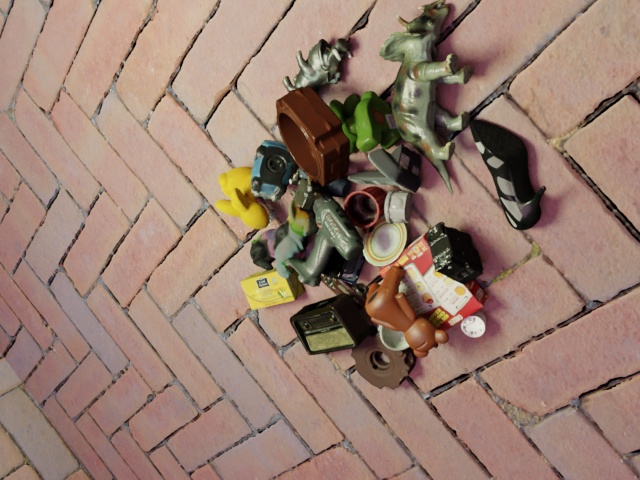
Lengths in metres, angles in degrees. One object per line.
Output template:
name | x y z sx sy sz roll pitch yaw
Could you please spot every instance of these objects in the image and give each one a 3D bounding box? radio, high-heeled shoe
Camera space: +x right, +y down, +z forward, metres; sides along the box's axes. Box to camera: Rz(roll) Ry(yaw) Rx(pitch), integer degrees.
radio | 0.022 0.232 1.467 0.230 0.073 0.131 -25 97 49
high-heeled shoe | 0.393 -0.138 1.164 0.249 0.086 0.145 56 158 22

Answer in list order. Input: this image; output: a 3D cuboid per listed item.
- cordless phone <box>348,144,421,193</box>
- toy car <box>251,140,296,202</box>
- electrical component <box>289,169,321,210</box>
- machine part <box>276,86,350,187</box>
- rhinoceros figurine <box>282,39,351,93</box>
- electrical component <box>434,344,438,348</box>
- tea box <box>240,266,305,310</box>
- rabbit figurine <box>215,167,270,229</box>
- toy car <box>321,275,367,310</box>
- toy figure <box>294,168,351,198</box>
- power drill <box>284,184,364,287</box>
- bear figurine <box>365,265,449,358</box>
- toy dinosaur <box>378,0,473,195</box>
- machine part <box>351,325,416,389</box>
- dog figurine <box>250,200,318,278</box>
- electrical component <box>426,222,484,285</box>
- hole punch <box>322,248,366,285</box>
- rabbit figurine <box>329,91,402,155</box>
cordless phone | 0.131 -0.160 1.249 0.184 0.146 0.088 2 83 35
toy car | -0.124 -0.167 1.389 0.109 0.161 0.103 13 162 -9
electrical component | -0.040 -0.121 1.303 0.078 0.045 0.102 -59 43 20
machine part | -0.019 -0.240 1.266 0.201 0.087 0.200 54 166 22
rhinoceros figurine | -0.006 -0.404 1.278 0.112 0.073 0.190 50 125 7
electrical component | 0.252 0.236 1.342 0.094 0.021 0.063 39 173 -25
tea box | -0.139 0.136 1.564 0.170 0.068 0.098 -18 99 35
rabbit figurine | -0.194 -0.108 1.436 0.122 0.162 0.173 -33 73 28
toy car | 0.041 0.114 1.461 0.202 0.053 0.089 44 121 11
toy figure | 0.004 -0.152 1.376 0.155 0.057 0.064 24 93 26
power drill | -0.003 -0.004 1.330 0.232 0.086 0.207 48 113 31
bear figurine | 0.209 0.176 1.278 0.196 0.132 0.120 33 131 -5
toy dinosaur | 0.219 -0.298 1.166 0.192 0.131 0.404 21 123 36
machine part | 0.169 0.320 1.459 0.180 0.056 0.179 12 114 28
dog figurine | -0.093 -0.022 1.458 0.192 0.108 0.219 23 114 24
electrical component | 0.311 0.033 1.219 0.058 0.134 0.115 -39 43 37
hole punch | 0.053 0.049 1.396 0.116 0.092 0.142 18 89 45
rabbit figurine | 0.079 -0.261 1.260 0.170 0.121 0.159 -25 91 50
